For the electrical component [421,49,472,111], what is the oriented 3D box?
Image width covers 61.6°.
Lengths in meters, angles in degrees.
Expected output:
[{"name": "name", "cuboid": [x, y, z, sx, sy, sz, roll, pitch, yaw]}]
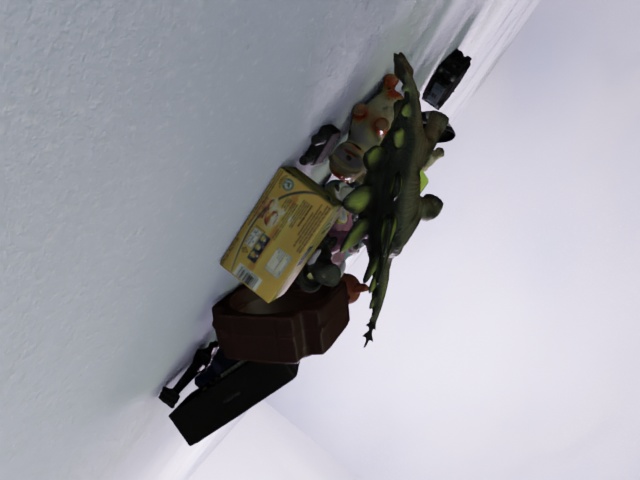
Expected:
[{"name": "electrical component", "cuboid": [0.313, -0.394, 1.342, 0.134, 0.058, 0.114, -49, 169, -33]}]

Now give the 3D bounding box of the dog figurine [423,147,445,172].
[{"name": "dog figurine", "cuboid": [0.211, -0.213, 1.281, 0.190, 0.121, 0.172, -36, 127, -53]}]

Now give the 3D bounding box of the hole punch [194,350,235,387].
[{"name": "hole punch", "cuboid": [-0.194, 0.285, 1.175, 0.092, 0.116, 0.142, -65, 169, 19]}]

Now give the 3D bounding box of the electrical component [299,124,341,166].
[{"name": "electrical component", "cuboid": [0.002, -0.137, 0.789, 0.063, 0.021, 0.094, -57, 172, 26]}]

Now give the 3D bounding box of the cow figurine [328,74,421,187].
[{"name": "cow figurine", "cuboid": [0.081, -0.171, 0.898, 0.195, 0.086, 0.127, -50, 165, -27]}]

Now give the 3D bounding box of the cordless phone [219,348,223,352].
[{"name": "cordless phone", "cuboid": [-0.130, 0.151, 1.118, 0.146, 0.089, 0.184, 118, -7, -47]}]

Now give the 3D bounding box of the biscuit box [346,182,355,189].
[{"name": "biscuit box", "cuboid": [0.082, -0.150, 1.057, 0.062, 0.059, 0.202, -56, 171, 19]}]

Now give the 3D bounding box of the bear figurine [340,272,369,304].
[{"name": "bear figurine", "cuboid": [0.001, 0.133, 1.177, 0.120, 0.196, 0.131, -153, -112, -70]}]

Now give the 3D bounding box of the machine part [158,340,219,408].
[{"name": "machine part", "cuboid": [-0.241, 0.248, 1.002, 0.139, 0.039, 0.084, -48, 179, -42]}]

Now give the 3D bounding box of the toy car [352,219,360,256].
[{"name": "toy car", "cuboid": [0.053, -0.038, 1.283, 0.161, 0.109, 0.103, 92, 11, -57]}]

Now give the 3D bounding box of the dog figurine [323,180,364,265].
[{"name": "dog figurine", "cuboid": [-0.002, -0.003, 1.074, 0.219, 0.191, 0.108, -23, 174, 39]}]

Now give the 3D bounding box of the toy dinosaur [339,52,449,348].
[{"name": "toy dinosaur", "cuboid": [0.105, -0.041, 0.817, 0.198, 0.105, 0.470, -43, 141, -43]}]

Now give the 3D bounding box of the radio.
[{"name": "radio", "cuboid": [-0.147, 0.263, 0.970, 0.230, 0.073, 0.131, -33, -179, 5]}]

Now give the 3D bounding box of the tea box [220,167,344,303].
[{"name": "tea box", "cuboid": [-0.053, -0.009, 0.760, 0.169, 0.098, 0.068, -53, 171, 14]}]

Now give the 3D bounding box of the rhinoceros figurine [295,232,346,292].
[{"name": "rhinoceros figurine", "cuboid": [-0.018, 0.022, 0.870, 0.112, 0.073, 0.190, -54, -150, 13]}]

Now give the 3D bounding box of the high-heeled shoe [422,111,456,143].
[{"name": "high-heeled shoe", "cuboid": [0.173, -0.202, 1.047, 0.249, 0.145, 0.086, -47, 169, -46]}]

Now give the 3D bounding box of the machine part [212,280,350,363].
[{"name": "machine part", "cuboid": [-0.062, 0.128, 0.909, 0.201, 0.201, 0.087, -35, 121, -63]}]
